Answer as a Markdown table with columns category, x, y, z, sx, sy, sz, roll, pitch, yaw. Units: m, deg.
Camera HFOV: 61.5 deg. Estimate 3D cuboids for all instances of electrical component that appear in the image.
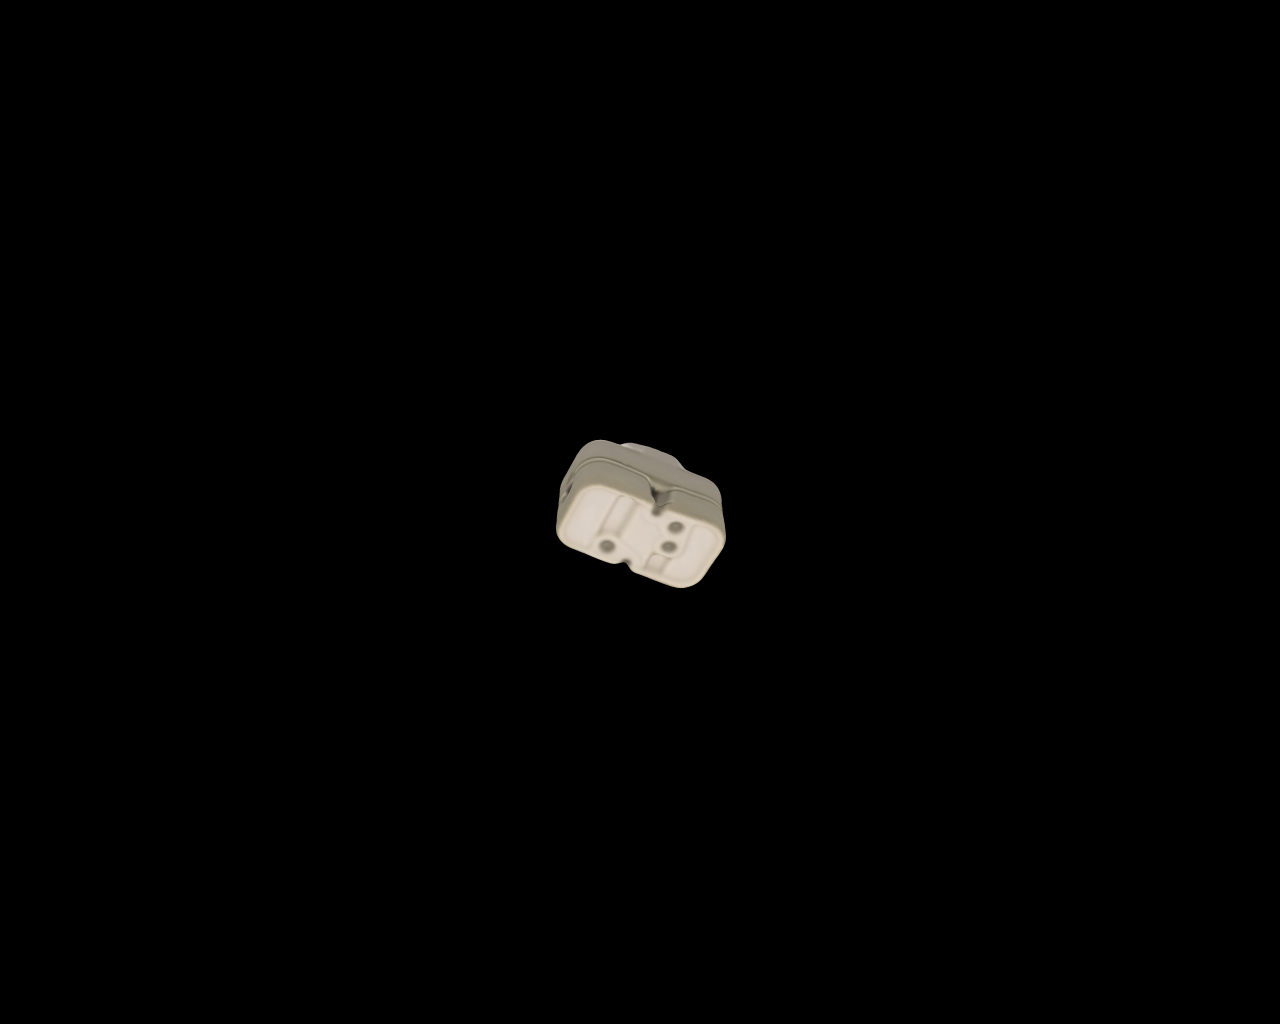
| category | x | y | z | sx | sy | sz | roll | pitch | yaw |
| --- | --- | --- | --- | --- | --- | --- | --- | --- | --- |
| electrical component | 0.001 | -0.003 | 0.650 | 0.095 | 0.053 | 0.059 | 21 | 35 | -15 |
